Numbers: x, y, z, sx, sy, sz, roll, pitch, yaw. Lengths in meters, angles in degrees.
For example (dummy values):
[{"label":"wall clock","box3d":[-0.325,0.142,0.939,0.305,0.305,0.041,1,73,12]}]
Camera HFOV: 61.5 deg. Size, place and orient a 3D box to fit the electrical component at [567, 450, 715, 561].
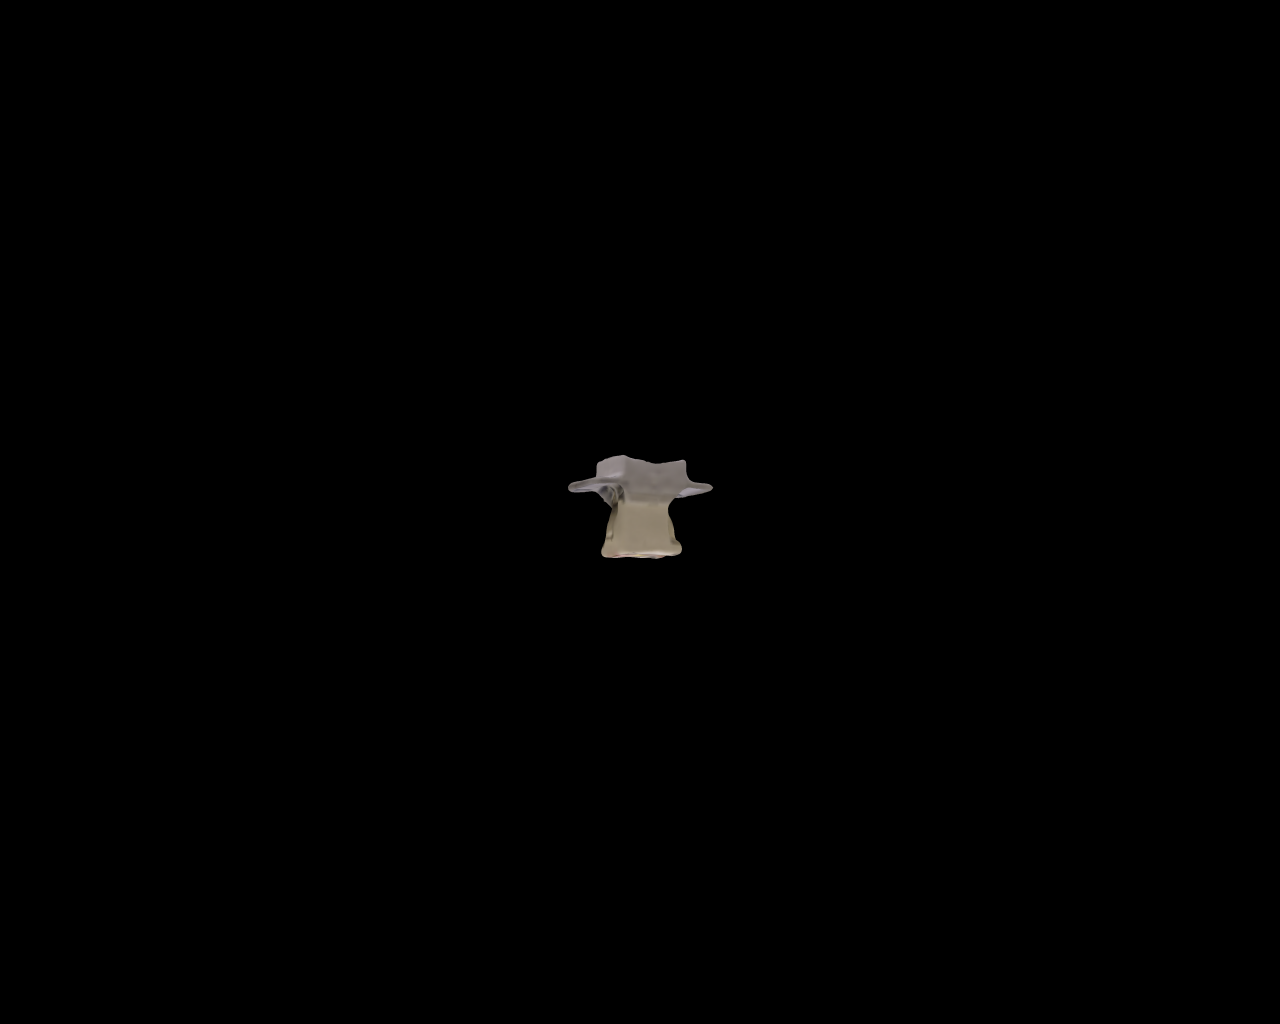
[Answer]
[{"label":"electrical component","box3d":[0.001,-0.003,0.650,0.081,0.063,0.042,3,-7,-26]}]
